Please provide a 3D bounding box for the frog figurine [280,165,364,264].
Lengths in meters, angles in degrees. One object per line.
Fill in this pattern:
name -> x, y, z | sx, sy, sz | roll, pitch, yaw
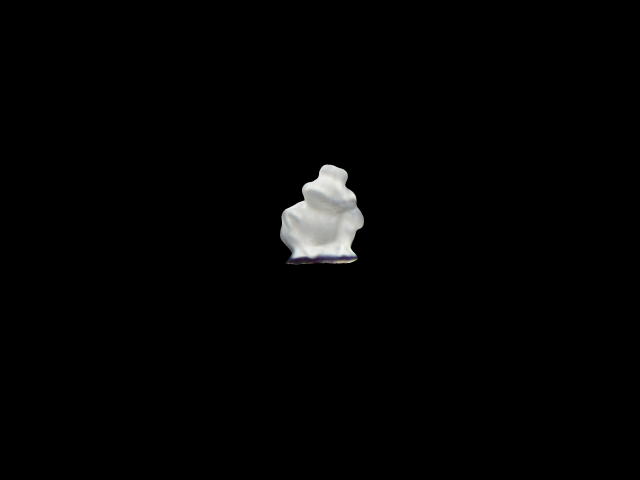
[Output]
frog figurine -> 0.003, -0.043, 0.850 | 0.137, 0.159, 0.123 | 0, 1, 16
